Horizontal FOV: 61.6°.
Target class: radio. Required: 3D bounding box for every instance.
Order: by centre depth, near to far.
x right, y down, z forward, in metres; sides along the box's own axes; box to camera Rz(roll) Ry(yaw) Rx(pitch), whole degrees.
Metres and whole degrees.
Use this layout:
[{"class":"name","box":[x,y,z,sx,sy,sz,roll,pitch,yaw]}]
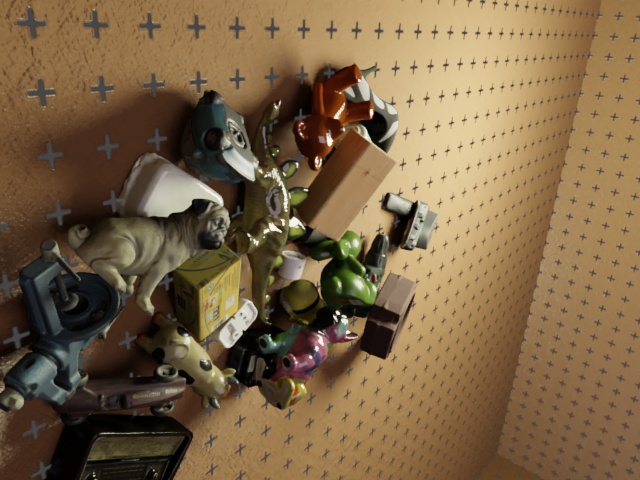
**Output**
[{"class":"radio","box":[-0.342,0.378,0.932,0.229,0.073,0.131,29,83,-54]}]

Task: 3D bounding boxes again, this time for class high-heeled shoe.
[{"class":"high-heeled shoe","box":[0.094,-0.266,1.181,0.145,0.086,0.248,-40,131,-30]}]

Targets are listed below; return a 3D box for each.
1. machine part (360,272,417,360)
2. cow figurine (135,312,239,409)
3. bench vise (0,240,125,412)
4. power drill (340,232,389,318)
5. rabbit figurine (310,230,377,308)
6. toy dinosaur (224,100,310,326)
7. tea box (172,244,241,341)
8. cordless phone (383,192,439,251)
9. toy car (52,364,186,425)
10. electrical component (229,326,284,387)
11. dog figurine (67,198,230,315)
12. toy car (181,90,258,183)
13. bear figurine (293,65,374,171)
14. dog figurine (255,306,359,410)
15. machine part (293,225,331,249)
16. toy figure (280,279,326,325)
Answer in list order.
[{"class":"machine part","box":[0.190,0.208,1.470,0.201,0.087,0.200,-52,158,-43]},{"class":"cow figurine","box":[-0.227,0.224,0.961,0.085,0.127,0.194,-48,137,-22]},{"class":"bench vise","box":[-0.360,0.106,0.720,0.224,0.129,0.240,-44,155,-42]},{"class":"power drill","box":[0.101,0.101,1.358,0.207,0.086,0.231,-30,136,-64]},{"class":"rabbit figurine","box":[0.044,0.053,1.203,0.159,0.121,0.170,34,54,-50]},{"class":"toy dinosaur","box":[-0.107,-0.028,1.017,0.198,0.105,0.470,-16,123,-52]},{"class":"tea box","box":[-0.197,0.088,0.937,0.098,0.068,0.169,-39,156,-36]},{"class":"cordless phone","box":[0.229,-0.050,1.477,0.184,0.089,0.146,16,94,-43]},{"class":"toy car","box":[-0.317,0.248,0.858,0.202,0.053,0.089,4,112,-23]},{"class":"electrical component","box":[-0.133,0.249,1.156,0.134,0.058,0.114,8,98,-54]},{"class":"dog figurine","box":[-0.237,-0.015,0.771,0.190,0.121,0.172,-49,146,-12]},{"class":"toy car","box":[-0.173,-0.153,0.859,0.103,0.162,0.109,-27,153,14]},{"class":"bear figurine","box":[0.023,-0.230,1.019,0.196,0.132,0.120,-78,149,-50]},{"class":"dog figurine","box":[-0.020,0.238,1.139,0.219,0.109,0.191,-16,124,-43]},{"class":"machine part","box":[-0.003,-0.004,1.219,0.138,0.039,0.084,12,105,-56]},{"class":"toy figure","box":[-0.027,0.152,1.220,0.089,0.082,0.180,-40,137,-2]}]
